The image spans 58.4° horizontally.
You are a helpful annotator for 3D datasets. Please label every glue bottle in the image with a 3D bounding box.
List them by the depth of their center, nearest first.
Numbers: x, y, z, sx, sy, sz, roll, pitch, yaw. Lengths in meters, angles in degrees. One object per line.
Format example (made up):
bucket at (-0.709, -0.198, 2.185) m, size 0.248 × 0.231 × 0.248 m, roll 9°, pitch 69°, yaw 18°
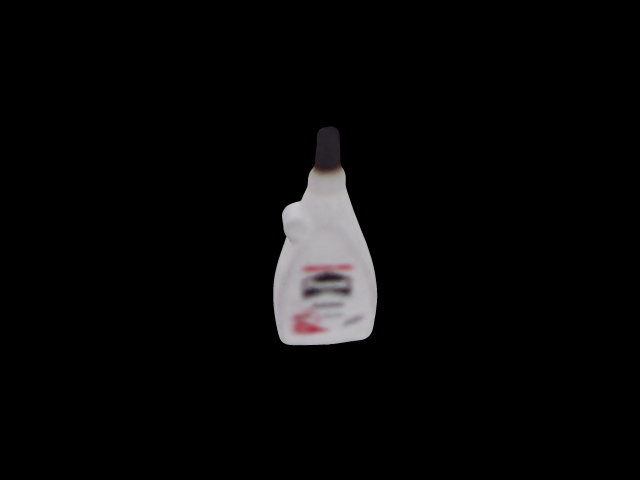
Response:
glue bottle at (0.004, 0.001, 0.400) m, size 0.078 × 0.173 × 0.037 m, roll -6°, pitch 36°, yaw -7°
